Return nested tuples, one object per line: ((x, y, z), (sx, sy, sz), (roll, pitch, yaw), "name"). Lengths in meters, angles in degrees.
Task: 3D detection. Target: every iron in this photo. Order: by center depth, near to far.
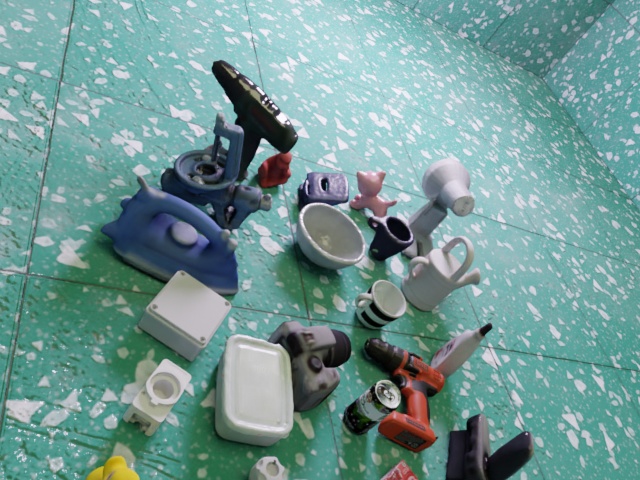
((-0.229, -0.006, 0.987), (0.259, 0.141, 0.118), (29, 38, -14), "iron")

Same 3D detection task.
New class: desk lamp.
((0.301, -0.076, 1.444), (0.118, 0.213, 0.203), (24, 40, -19), "desk lamp")

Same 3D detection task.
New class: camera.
((0.000, 0.204, 0.997), (0.137, 0.100, 0.143), (-1, 52, -40), "camera")

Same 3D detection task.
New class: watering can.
((0.285, 0.069, 1.299), (0.173, 0.193, 0.100), (0, 51, -40), "watering can")

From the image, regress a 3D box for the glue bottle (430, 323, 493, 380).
((0.291, 0.218, 1.168), (0.037, 0.173, 0.078), (35, 37, -4), "glue bottle")

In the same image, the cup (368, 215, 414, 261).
((0.147, -0.002, 1.338), (0.118, 0.094, 0.091), (27, 39, -15), "cup")

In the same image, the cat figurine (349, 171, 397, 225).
((0.135, -0.117, 1.426), (0.128, 0.117, 0.067), (41, 37, 3), "cat figurine")

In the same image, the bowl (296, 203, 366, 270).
((0.011, 0.004, 1.234), (0.168, 0.074, 0.167), (23, 40, -20), "bowl")

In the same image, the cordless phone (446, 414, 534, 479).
((0.318, 0.370, 1.024), (0.094, 0.185, 0.147), (30, 38, -11), "cordless phone")

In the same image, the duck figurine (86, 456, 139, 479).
((-0.244, 0.314, 0.692), (0.078, 0.086, 0.104), (2, 50, -38), "duck figurine")

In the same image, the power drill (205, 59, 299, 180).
((-0.168, -0.239, 1.222), (0.230, 0.208, 0.076), (35, 37, -5), "power drill")

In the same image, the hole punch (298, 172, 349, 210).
((0.008, -0.111, 1.336), (0.101, 0.091, 0.108), (21, 41, -23), "hole punch")

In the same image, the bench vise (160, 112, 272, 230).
((-0.177, -0.137, 1.101), (0.208, 0.219, 0.121), (14, 43, -29), "bench vise")

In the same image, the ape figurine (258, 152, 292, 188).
((-0.096, -0.167, 1.306), (0.078, 0.092, 0.076), (24, 40, -19), "ape figurine")
